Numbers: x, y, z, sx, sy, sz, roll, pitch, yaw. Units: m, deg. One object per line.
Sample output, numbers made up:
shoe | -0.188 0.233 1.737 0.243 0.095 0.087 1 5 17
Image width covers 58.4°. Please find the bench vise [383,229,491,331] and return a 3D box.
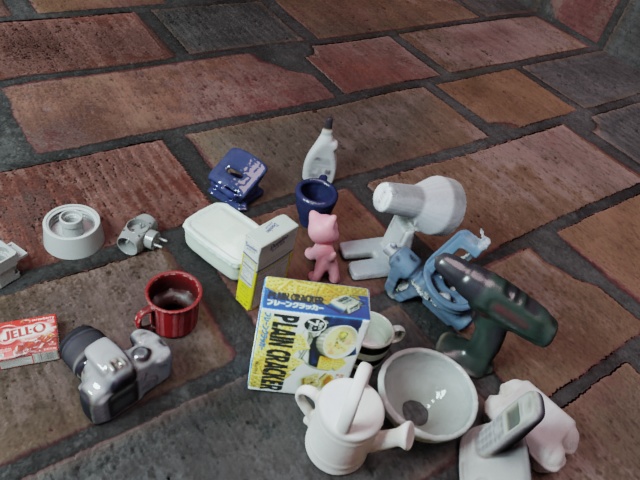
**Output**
bench vise | 0.214 0.055 1.061 0.207 0.220 0.121 19 43 5

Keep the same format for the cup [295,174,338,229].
cup | -0.011 -0.079 1.232 0.091 0.095 0.118 16 43 2

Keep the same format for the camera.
camera | -0.319 0.179 0.874 0.136 0.101 0.143 37 47 23

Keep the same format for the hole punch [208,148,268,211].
hole punch | -0.179 -0.133 1.246 0.108 0.091 0.101 30 45 17

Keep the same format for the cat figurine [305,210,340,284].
cat figurine | 0.010 0.004 1.134 0.067 0.118 0.127 -1 45 -15

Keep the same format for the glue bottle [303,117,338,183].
glue bottle | 0.009 -0.207 1.313 0.078 0.173 0.037 8 43 -6

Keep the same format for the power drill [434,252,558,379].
power drill | 0.278 0.141 0.996 0.229 0.208 0.076 24 44 10

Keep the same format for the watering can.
watering can | 0.050 0.252 0.828 0.173 0.194 0.101 9 43 -6

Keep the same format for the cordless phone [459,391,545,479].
cordless phone | 0.274 0.313 0.831 0.094 0.185 0.147 11 43 -3

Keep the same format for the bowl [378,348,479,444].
bowl | 0.167 0.264 0.936 0.167 0.075 0.167 8 43 -7

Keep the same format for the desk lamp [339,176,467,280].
desk lamp | 0.165 -0.030 1.141 0.204 0.213 0.117 -7 47 -22

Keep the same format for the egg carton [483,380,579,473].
egg carton | 0.348 0.305 0.946 0.107 0.069 0.150 -27 57 -36
